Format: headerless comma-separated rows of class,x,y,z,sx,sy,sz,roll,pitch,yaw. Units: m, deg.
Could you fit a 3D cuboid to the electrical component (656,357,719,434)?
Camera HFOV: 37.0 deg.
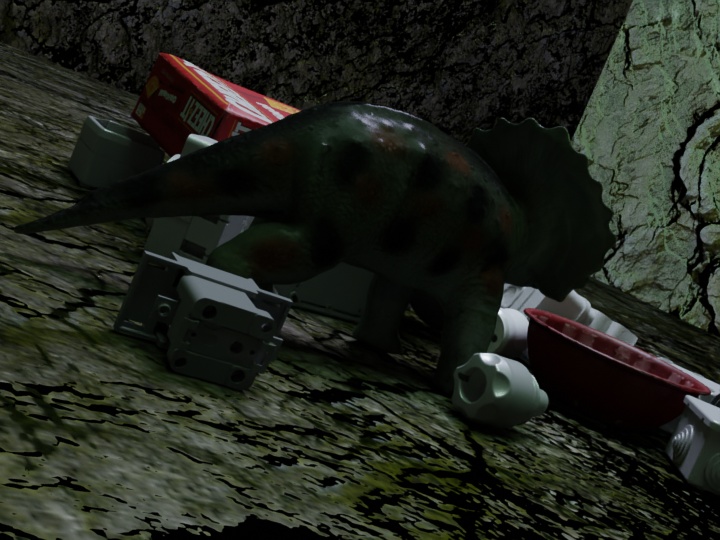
electrical component,0.284,0.115,0.967,0.100,0.048,0.100,26,9,34

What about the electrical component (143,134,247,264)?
electrical component,-0.111,-0.044,0.745,0.056,0.089,0.050,24,7,6

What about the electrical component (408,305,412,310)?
electrical component,0.023,-0.003,1.016,0.062,0.061,0.096,22,13,-36

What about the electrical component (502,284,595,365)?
electrical component,0.156,0.037,1.003,0.057,0.078,0.113,41,-1,-24

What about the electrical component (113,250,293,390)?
electrical component,-0.073,0.026,0.525,0.081,0.042,0.064,19,9,-25

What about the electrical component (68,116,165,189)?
electrical component,-0.221,-0.104,0.971,0.062,0.061,0.096,20,7,-27

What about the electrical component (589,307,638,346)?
electrical component,0.214,0.071,1.000,0.058,0.057,0.078,37,-3,-24

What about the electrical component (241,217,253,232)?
electrical component,-0.093,-0.038,0.811,0.043,0.079,0.077,51,20,27

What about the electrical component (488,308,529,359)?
electrical component,0.116,0.053,0.918,0.045,0.045,0.055,27,8,30

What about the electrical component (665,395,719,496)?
electrical component,0.272,0.136,0.767,0.100,0.048,0.099,23,7,2

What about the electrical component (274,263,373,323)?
electrical component,-0.024,-0.002,0.819,0.096,0.061,0.061,17,9,-39

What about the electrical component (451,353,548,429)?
electrical component,0.090,0.076,0.659,0.062,0.043,0.043,19,8,-39
